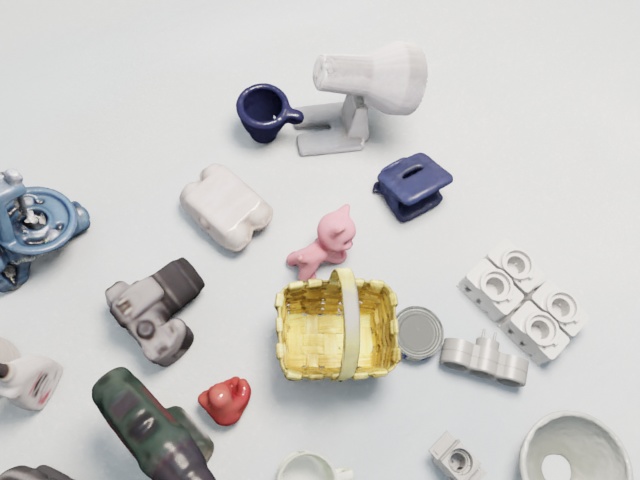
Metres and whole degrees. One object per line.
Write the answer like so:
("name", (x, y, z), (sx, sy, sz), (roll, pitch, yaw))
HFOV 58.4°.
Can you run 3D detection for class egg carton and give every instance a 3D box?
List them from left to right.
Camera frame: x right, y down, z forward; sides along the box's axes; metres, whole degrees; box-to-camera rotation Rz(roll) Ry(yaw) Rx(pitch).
("egg carton", (-0.159, -0.055, 0.962), (0.150, 0.069, 0.107), (40, 71, 10))

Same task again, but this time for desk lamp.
("desk lamp", (0.062, -0.241, 0.974), (0.203, 0.213, 0.118), (-9, 70, -8))

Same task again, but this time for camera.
("camera", (-0.239, 0.098, 0.880), (0.137, 0.101, 0.143), (-39, 77, -17))

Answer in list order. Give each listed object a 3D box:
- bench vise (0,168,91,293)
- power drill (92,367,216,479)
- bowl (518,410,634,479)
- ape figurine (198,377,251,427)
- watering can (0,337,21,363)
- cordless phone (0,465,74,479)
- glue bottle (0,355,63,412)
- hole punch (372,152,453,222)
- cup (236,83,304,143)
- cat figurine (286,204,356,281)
("bench vise", (-0.450, -0.008, 0.838), (0.121, 0.220, 0.208), (30, 70, 7))
("power drill", (-0.200, 0.270, 0.760), (0.229, 0.208, 0.076), (42, 72, 11))
("bowl", (0.366, 0.342, 0.852), (0.167, 0.075, 0.167), (2, 69, -4))
("ape figurine", (-0.142, 0.233, 0.841), (0.078, 0.092, 0.076), (3, 69, -3))
("watering can", (-0.492, 0.168, 0.782), (0.172, 0.194, 0.101), (33, 70, 8))
("cordless phone", (-0.367, 0.349, 0.728), (0.147, 0.185, 0.094), (20, 69, 3))
("glue bottle", (-0.412, 0.191, 0.791), (0.037, 0.173, 0.078), (17, 69, 2))
("hole punch", (0.159, -0.101, 0.994), (0.109, 0.091, 0.101), (-29, 74, -14))
("cup", (-0.087, -0.212, 1.014), (0.117, 0.095, 0.092), (12, 69, 0))
("cat figurine", (0.009, 0.003, 0.928), (0.128, 0.118, 0.067), (-36, 76, -16))
